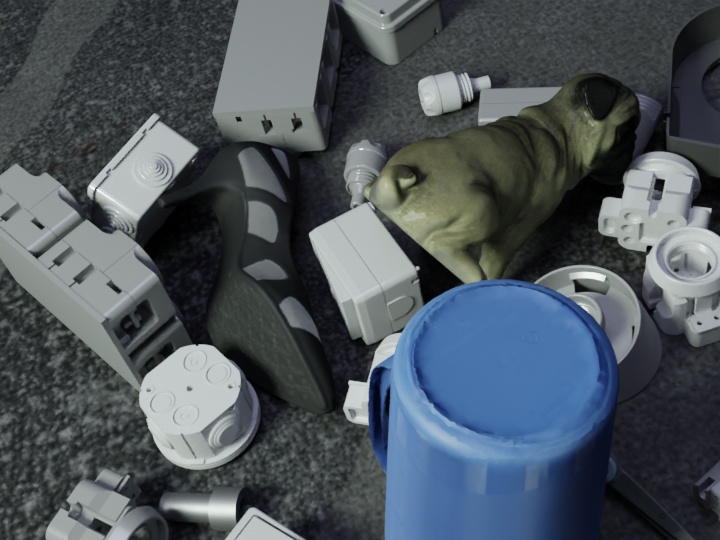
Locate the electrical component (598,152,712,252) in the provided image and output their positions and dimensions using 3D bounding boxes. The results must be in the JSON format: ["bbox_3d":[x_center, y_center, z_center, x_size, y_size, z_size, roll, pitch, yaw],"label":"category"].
[{"bbox_3d":[0.225,-0.051,0.812,0.078,0.058,0.057,9,59,18],"label":"electrical component"}]

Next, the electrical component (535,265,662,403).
[{"bbox_3d":[0.159,0.047,0.761,0.099,0.064,0.099,-12,57,19],"label":"electrical component"}]

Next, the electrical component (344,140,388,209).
[{"bbox_3d":[0.003,-0.076,0.892,0.035,0.035,0.061,3,56,14],"label":"electrical component"}]

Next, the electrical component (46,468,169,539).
[{"bbox_3d":[-0.166,0.178,0.719,0.057,0.058,0.078,17,58,27],"label":"electrical component"}]

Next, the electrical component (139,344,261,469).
[{"bbox_3d":[-0.115,0.098,0.773,0.080,0.051,0.080,-6,52,8],"label":"electrical component"}]

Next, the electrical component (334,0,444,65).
[{"bbox_3d":[0.016,-0.254,1.010,0.078,0.057,0.113,-40,56,-18],"label":"electrical component"}]

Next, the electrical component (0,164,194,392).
[{"bbox_3d":[-0.213,0.004,0.830,0.186,0.105,0.060,34,66,31],"label":"electrical component"}]

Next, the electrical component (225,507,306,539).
[{"bbox_3d":[-0.046,0.202,0.672,0.096,0.061,0.061,26,62,27],"label":"electrical component"}]

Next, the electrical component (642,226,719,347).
[{"bbox_3d":[0.234,0.007,0.765,0.058,0.057,0.078,-18,52,-2],"label":"electrical component"}]

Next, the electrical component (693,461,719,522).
[{"bbox_3d":[0.239,0.134,0.679,0.046,0.040,0.040,-38,55,-10],"label":"electrical component"}]

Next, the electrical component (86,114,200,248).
[{"bbox_3d":[-0.178,-0.066,0.883,0.048,0.099,0.099,35,63,0],"label":"electrical component"}]

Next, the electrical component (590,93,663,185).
[{"bbox_3d":[0.214,-0.112,0.869,0.043,0.043,0.081,20,60,25],"label":"electrical component"}]

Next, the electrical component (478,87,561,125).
[{"bbox_3d":[0.139,-0.106,0.878,0.083,0.047,0.075,0,53,12],"label":"electrical component"}]

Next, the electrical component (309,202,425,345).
[{"bbox_3d":[0.000,0.000,0.816,0.061,0.061,0.096,-28,53,-10],"label":"electrical component"}]

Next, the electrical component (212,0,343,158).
[{"bbox_3d":[-0.070,-0.174,0.964,0.089,0.061,0.150,-2,53,11],"label":"electrical component"}]

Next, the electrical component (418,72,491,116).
[{"bbox_3d":[0.083,-0.156,0.936,0.061,0.035,0.035,-14,52,-2],"label":"electrical component"}]

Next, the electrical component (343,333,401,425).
[{"bbox_3d":[0.034,0.081,0.751,0.078,0.058,0.057,7,58,17],"label":"electrical component"}]
